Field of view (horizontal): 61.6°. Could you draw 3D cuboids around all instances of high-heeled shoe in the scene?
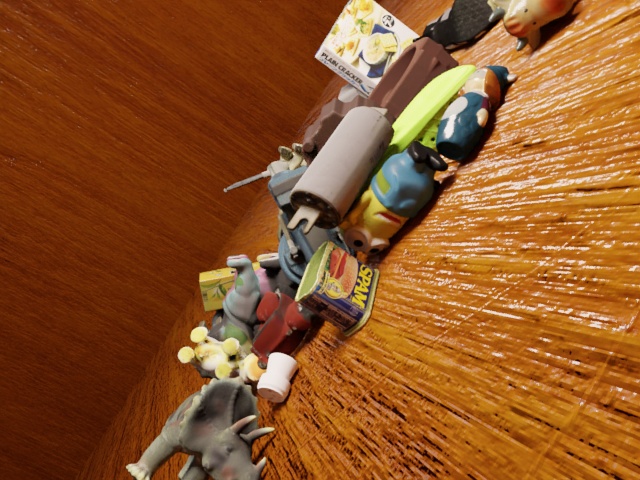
[{"bbox_3d":[0.283,-0.409,0.994,0.145,0.086,0.249,-26,13,-39],"label":"high-heeled shoe"}]

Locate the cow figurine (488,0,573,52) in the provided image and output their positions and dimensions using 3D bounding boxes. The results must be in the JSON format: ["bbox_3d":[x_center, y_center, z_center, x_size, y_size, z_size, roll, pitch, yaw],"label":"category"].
[{"bbox_3d":[0.276,-0.325,0.715,0.127,0.085,0.195,-45,18,19],"label":"cow figurine"}]

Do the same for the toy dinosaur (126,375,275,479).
[{"bbox_3d":[-0.176,0.288,0.832,0.192,0.131,0.405,-46,6,-12],"label":"toy dinosaur"}]

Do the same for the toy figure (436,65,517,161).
[{"bbox_3d":[0.200,-0.173,0.691,0.064,0.057,0.154,17,67,36],"label":"toy figure"}]

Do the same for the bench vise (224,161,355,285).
[{"bbox_3d":[-0.026,-0.007,0.862,0.129,0.224,0.240,-37,-18,-13],"label":"bench vise"}]

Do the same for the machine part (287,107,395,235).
[{"bbox_3d":[0.033,-0.100,0.730,0.243,0.079,0.079,-56,11,-28],"label":"machine part"}]

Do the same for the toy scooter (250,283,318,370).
[{"bbox_3d":[-0.066,0.139,0.859,0.135,0.075,0.184,-55,16,-12],"label":"toy scooter"}]

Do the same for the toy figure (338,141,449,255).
[{"bbox_3d":[0.096,-0.054,0.730,0.180,0.082,0.089,-54,1,31],"label":"toy figure"}]

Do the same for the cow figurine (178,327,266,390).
[{"bbox_3d":[-0.146,0.210,0.910,0.068,0.168,0.098,-66,-25,-21],"label":"cow figurine"}]

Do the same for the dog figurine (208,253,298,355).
[{"bbox_3d":[-0.114,0.135,1.007,0.108,0.191,0.219,-158,67,-74],"label":"dog figurine"}]

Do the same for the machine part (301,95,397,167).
[{"bbox_3d":[0.057,-0.152,0.912,0.179,0.179,0.056,-48,19,33],"label":"machine part"}]

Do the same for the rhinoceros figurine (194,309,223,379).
[{"bbox_3d":[-0.187,0.200,1.097,0.073,0.112,0.190,-27,40,33],"label":"rhinoceros figurine"}]

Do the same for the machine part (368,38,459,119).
[{"bbox_3d":[0.154,-0.261,0.999,0.201,0.087,0.201,-55,12,5],"label":"machine part"}]

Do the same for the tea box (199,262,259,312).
[{"bbox_3d":[-0.160,0.091,1.108,0.098,0.170,0.068,-160,61,-76],"label":"tea box"}]

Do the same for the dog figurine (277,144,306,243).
[{"bbox_3d":[-0.048,-0.074,1.036,0.172,0.121,0.190,180,107,-82],"label":"dog figurine"}]
